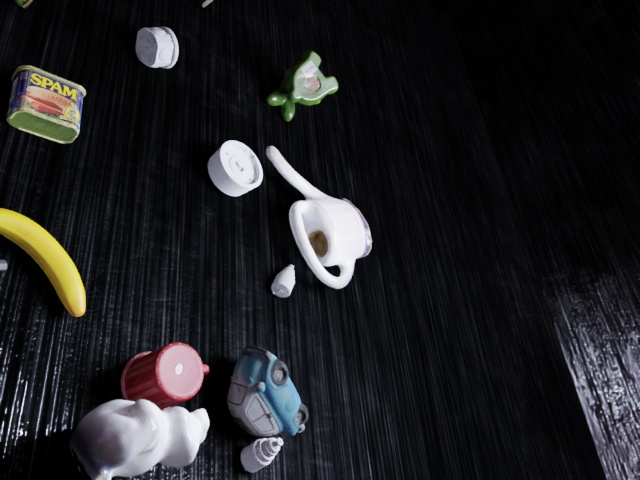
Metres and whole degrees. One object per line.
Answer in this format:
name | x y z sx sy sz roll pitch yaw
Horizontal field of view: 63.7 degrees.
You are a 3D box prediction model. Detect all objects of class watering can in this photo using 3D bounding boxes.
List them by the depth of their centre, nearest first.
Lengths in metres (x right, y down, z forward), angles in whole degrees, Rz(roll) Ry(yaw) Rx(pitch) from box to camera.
watering can | 0.004 -0.059 1.176 0.225 0.103 0.351 -6 71 -54

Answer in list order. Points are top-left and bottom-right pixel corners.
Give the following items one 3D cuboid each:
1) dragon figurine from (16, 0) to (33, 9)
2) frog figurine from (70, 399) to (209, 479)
dragon figurine | -0.536 -0.539 0.872 0.241 0.120 0.420 32 34 -23
frog figurine | -0.220 0.244 0.650 0.161 0.134 0.124 -28 59 -37
